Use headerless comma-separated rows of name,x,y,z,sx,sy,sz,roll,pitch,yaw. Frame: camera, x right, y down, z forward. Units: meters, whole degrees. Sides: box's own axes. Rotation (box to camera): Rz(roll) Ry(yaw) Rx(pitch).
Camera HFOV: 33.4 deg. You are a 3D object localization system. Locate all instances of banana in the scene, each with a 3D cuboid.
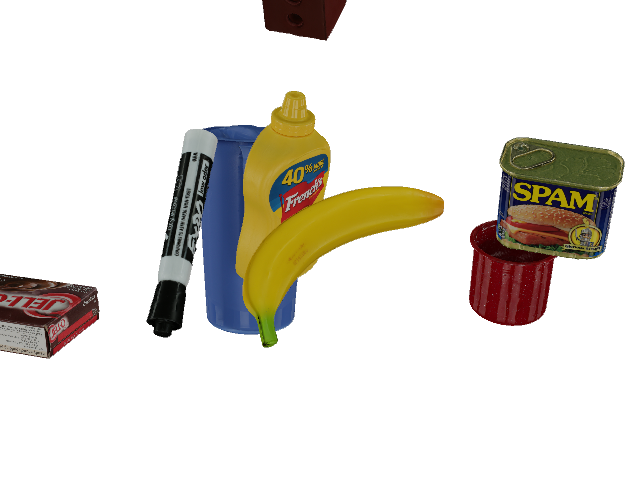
banana,0.007,0.003,0.801,0.197,0.069,0.037,-37,-6,-28

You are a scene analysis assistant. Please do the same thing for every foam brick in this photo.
foam brick,-0.013,-0.199,0.808,0.053,0.051,0.078,12,-35,14

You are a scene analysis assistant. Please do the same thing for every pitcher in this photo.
pitcher,-0.082,-0.013,1.271,0.145,0.243,0.148,12,18,38

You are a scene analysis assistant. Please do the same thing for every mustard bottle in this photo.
mustard bottle,-0.033,-0.053,1.022,0.096,0.192,0.058,-24,43,-39

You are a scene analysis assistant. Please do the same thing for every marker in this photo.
marker,-0.076,-0.005,0.586,0.020,0.121,0.020,7,-24,3

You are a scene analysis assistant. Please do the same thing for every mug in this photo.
mug,0.196,0.029,1.122,0.093,0.081,0.117,-5,31,-11

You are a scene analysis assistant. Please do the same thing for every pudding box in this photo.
pudding box,-0.276,0.068,0.988,0.114,0.039,0.090,5,20,18

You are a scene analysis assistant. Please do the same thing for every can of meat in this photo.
can of meat,0.204,-0.035,0.925,0.102,0.084,0.057,10,41,14
